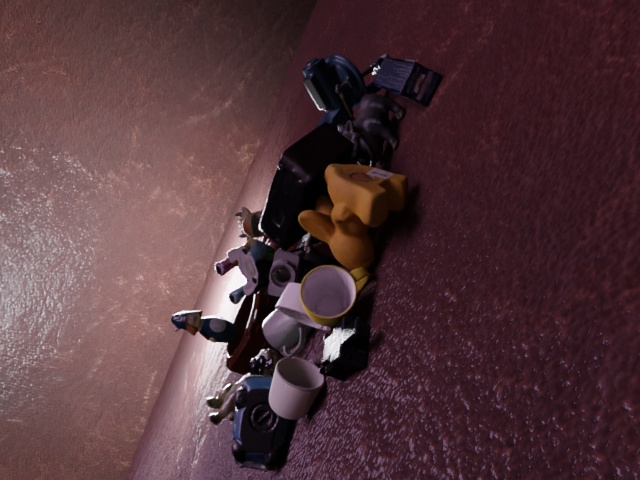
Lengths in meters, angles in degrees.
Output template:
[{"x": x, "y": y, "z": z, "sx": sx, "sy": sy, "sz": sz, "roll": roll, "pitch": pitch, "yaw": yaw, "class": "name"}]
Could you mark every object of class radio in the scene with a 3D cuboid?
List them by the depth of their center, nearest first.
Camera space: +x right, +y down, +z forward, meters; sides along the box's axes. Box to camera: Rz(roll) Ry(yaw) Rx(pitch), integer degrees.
[{"x": -0.030, "y": -0.088, "z": 0.966, "sx": 0.131, "sy": 0.073, "sz": 0.229, "roll": -40, "pitch": -16, "yaw": -35, "class": "radio"}]

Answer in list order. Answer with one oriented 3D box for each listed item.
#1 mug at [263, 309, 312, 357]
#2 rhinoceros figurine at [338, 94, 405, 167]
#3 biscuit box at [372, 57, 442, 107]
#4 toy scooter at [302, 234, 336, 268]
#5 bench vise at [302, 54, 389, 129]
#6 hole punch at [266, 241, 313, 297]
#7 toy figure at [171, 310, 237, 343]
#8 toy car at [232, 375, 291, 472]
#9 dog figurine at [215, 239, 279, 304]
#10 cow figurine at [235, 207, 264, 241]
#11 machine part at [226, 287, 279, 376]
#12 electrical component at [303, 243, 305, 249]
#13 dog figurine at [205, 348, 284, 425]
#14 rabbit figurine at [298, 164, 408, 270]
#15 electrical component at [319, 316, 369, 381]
[{"x": -0.052, "y": 0.167, "z": 1.055, "sx": 0.107, "sy": 0.081, "sz": 0.110, "roll": -48, "pitch": 35, "yaw": 32, "class": "mug"}, {"x": 0.088, "y": -0.199, "z": 1.016, "sx": 0.073, "sy": 0.112, "sz": 0.190, "roll": -31, "pitch": 32, "yaw": 61, "class": "rhinoceros figurine"}, {"x": 0.159, "y": -0.301, "z": 1.010, "sx": 0.203, "sy": 0.059, "sz": 0.062, "roll": -112, "pitch": 44, "yaw": -67, "class": "biscuit box"}, {"x": 0.033, "y": -0.017, "z": 1.023, "sx": 0.184, "sy": 0.075, "sz": 0.135, "roll": -24, "pitch": 46, "yaw": 64, "class": "toy scooter"}, {"x": 0.077, "y": -0.309, "z": 1.146, "sx": 0.240, "sy": 0.223, "sz": 0.129, "roll": -42, "pitch": 11, "yaw": -22, "class": "bench vise"}, {"x": -0.043, "y": 0.084, "z": 1.148, "sx": 0.142, "sy": 0.092, "sz": 0.116, "roll": -67, "pitch": -9, "yaw": 13, "class": "hole punch"}, {"x": -0.276, "y": 0.202, "z": 1.279, "sx": 0.064, "sy": 0.154, "sz": 0.057, "roll": -100, "pitch": 32, "yaw": -63, "class": "toy figure"}, {"x": -0.101, "y": 0.331, "z": 0.984, "sx": 0.103, "sy": 0.109, "sz": 0.161, "roll": 80, "pitch": -164, "yaw": -77, "class": "toy car"}, {"x": -0.120, "y": 0.047, "z": 1.229, "sx": 0.191, "sy": 0.108, "sz": 0.219, "roll": -35, "pitch": -5, "yaw": 42, "class": "dog figurine"}, {"x": -0.116, "y": -0.051, "z": 1.294, "sx": 0.127, "sy": 0.195, "sz": 0.085, "roll": -6, "pitch": 100, "yaw": 35, "class": "cow figurine"}, {"x": -0.156, "y": 0.213, "z": 1.309, "sx": 0.201, "sy": 0.087, "sz": 0.201, "roll": -90, "pitch": 26, "yaw": -52, "class": "machine part"}, {"x": -0.002, "y": -0.003, "z": 1.125, "sx": 0.094, "sy": 0.021, "sz": 0.063, "roll": -9, "pitch": -51, "yaw": -61, "class": "electrical component"}, {"x": -0.141, "y": 0.309, "z": 1.153, "sx": 0.190, "sy": 0.121, "sz": 0.172, "roll": -55, "pitch": 19, "yaw": -4, "class": "dog figurine"}, {"x": 0.048, "y": -0.028, "z": 0.866, "sx": 0.122, "sy": 0.163, "sz": 0.173, "roll": -48, "pitch": -35, "yaw": -52, "class": "rabbit figurine"}, {"x": 0.045, "y": 0.155, "z": 0.806, "sx": 0.119, "sy": 0.048, "sz": 0.075, "roll": -51, "pitch": 24, "yaw": 45, "class": "electrical component"}]
